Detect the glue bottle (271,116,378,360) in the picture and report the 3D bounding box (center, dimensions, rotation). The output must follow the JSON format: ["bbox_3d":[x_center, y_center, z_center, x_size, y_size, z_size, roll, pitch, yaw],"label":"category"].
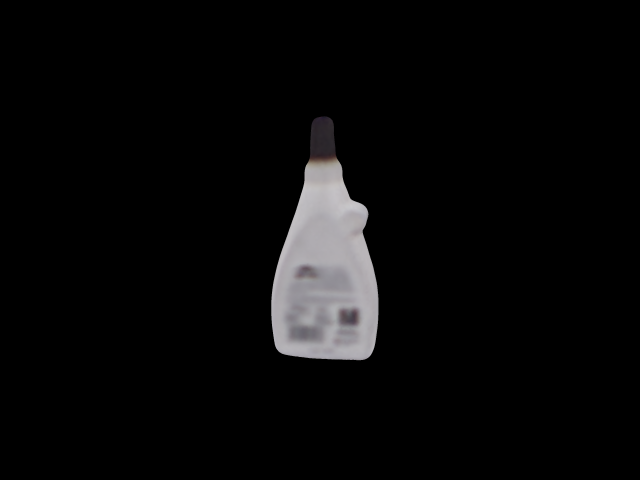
[{"bbox_3d":[0.004,0.001,0.400,0.078,0.173,0.037,3,22,7],"label":"glue bottle"}]
